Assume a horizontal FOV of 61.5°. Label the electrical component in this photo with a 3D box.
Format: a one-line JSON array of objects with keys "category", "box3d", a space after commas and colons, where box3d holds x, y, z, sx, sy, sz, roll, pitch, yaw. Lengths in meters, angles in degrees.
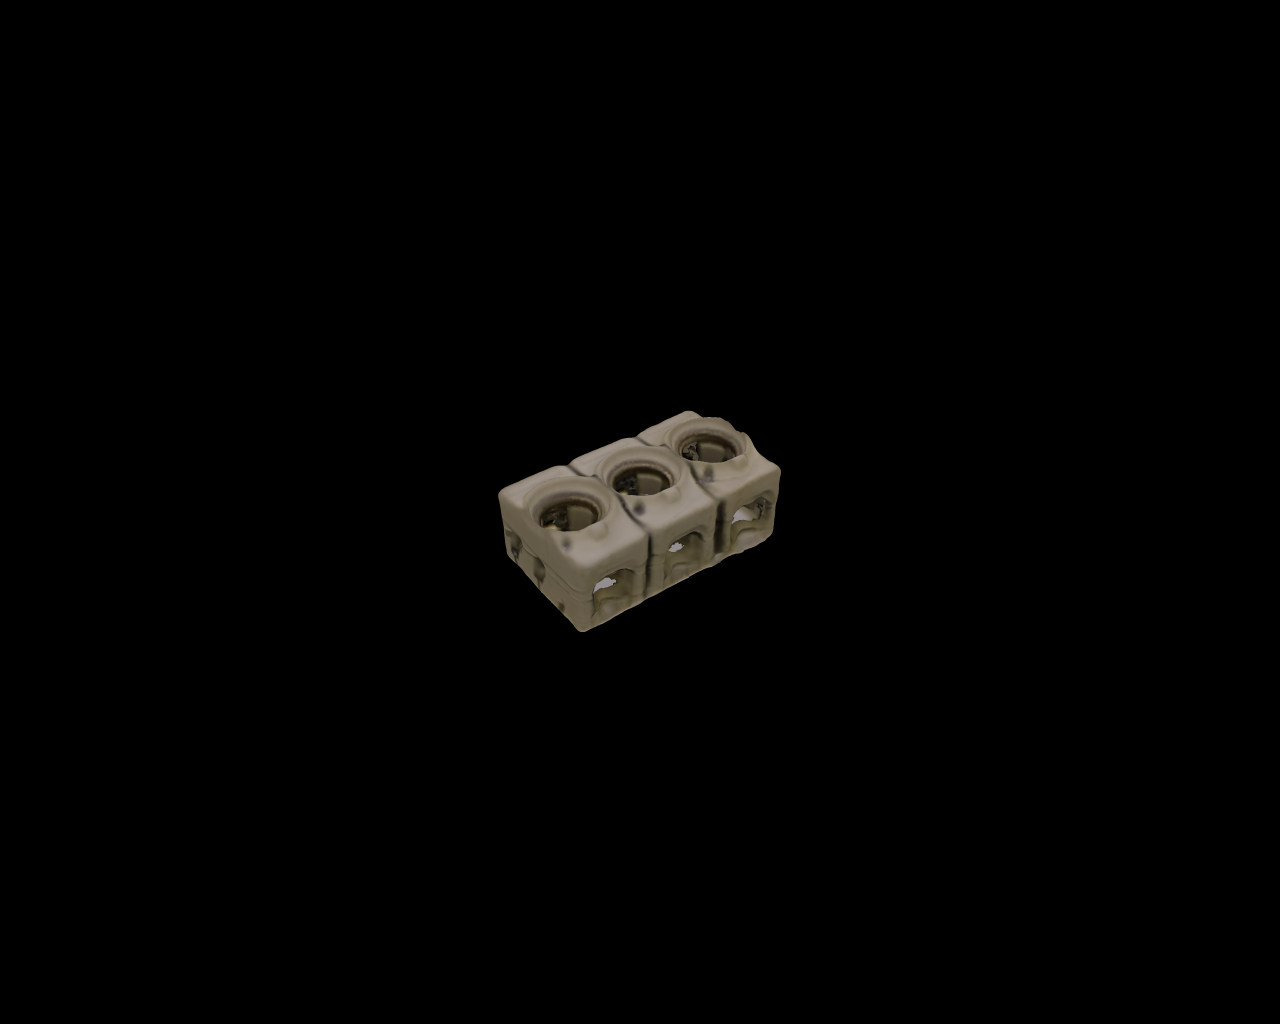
[{"category": "electrical component", "box3d": [0.001, -0.003, 0.650, 0.150, 0.061, 0.089, -26, 46, -28]}]
